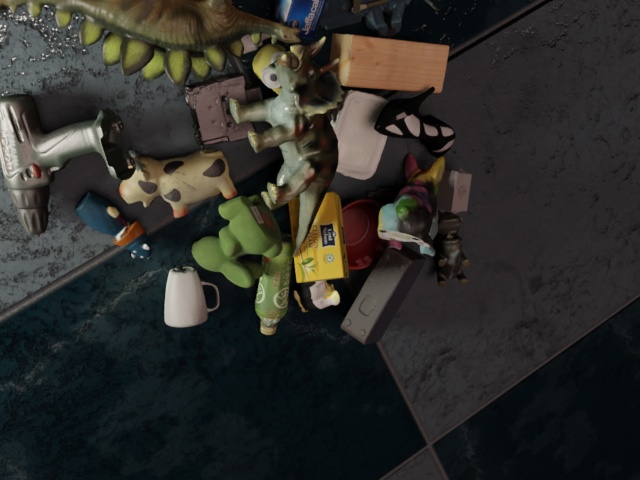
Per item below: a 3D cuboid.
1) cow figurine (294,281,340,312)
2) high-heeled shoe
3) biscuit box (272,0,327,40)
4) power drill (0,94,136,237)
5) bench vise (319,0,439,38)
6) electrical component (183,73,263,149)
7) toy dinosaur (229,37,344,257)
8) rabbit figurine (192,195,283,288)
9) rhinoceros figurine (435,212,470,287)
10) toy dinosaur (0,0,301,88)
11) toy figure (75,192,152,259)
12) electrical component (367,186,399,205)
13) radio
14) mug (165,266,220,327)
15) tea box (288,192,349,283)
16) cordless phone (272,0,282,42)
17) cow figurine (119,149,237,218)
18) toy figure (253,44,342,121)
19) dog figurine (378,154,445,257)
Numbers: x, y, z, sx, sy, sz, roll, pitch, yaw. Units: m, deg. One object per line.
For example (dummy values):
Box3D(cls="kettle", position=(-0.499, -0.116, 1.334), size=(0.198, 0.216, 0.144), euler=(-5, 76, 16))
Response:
Box3D(cls="cow figurine", position=(-0.019, 0.074, 1.156), size=(0.098, 0.068, 0.167), euler=(-18, 117, -9))
Box3D(cls="high-heeled shoe", position=(0.190, -0.203, 1.085), size=(0.145, 0.086, 0.248), euler=(-40, 146, -4))
Box3D(cls="biscuit box", position=(-0.014, -0.427, 0.853), size=(0.063, 0.059, 0.202), euler=(-2, 136, -29))
Box3D(cls="power drill", position=(-0.410, -0.122, 0.865), size=(0.207, 0.086, 0.231), euler=(-4, 110, 13))
Box3D(cls="bench vise", position=(0.080, -0.469, 0.925), size=(0.224, 0.129, 0.240), euler=(-10, 131, -4))
Box3D(cls="electrical component", position=(-0.168, -0.235, 0.961), size=(0.134, 0.058, 0.114), euler=(-19, 120, -15))
Box3D(cls="toy dinosaur", position=(-0.028, -0.162, 0.940), size=(0.192, 0.131, 0.404), euler=(-25, 133, -10))
Box3D(cls="rabbit figurine", position=(-0.161, 0.011, 1.039), size=(0.170, 0.121, 0.159), euler=(-30, 95, 19))
Box3D(cls="rhinoceros figurine", position=(0.305, 0.023, 1.251), size=(0.073, 0.112, 0.190), euler=(-5, 131, 9))
Box3D(cls="toy dinosaur", position=(-0.262, -0.347, 0.829), size=(0.471, 0.105, 0.198), euler=(10, 104, -9))
Box3D(cls="toy figure", position=(-0.361, -0.024, 0.964), size=(0.154, 0.064, 0.058), euler=(43, 71, -31))
Box3D(cls="electrical component", position=(0.144, -0.086, 1.181), size=(0.094, 0.021, 0.063), euler=(-3, 113, -23))
Box3D(cls="radio", position=(0.142, 0.121, 1.205), size=(0.229, 0.073, 0.131), euler=(-63, 156, 9))
Box3D(cls="mug", position=(-0.254, 0.107, 1.057), size=(0.109, 0.081, 0.107), euler=(-7, 104, -16))
Box3D(cls="tea box", position=(-0.002, -0.003, 1.066), size=(0.098, 0.068, 0.169), euler=(-9, 83, 13))
Box3D(cls="cordless phone", position=(-0.089, -0.433, 0.904), size=(0.146, 0.089, 0.184), euler=(-3, 126, -23))
Box3D(cls="cow figurine", position=(-0.259, -0.111, 0.959), size=(0.195, 0.086, 0.127), euler=(-20, 124, -12))
Box3D(cls="toy figure", position=(-0.045, -0.282, 0.983), size=(0.180, 0.089, 0.082), euler=(28, 85, -39))
Box3D(cls="dog figurine", position=(0.196, -0.088, 1.107), size=(0.191, 0.109, 0.219), euler=(45, 55, -62))
